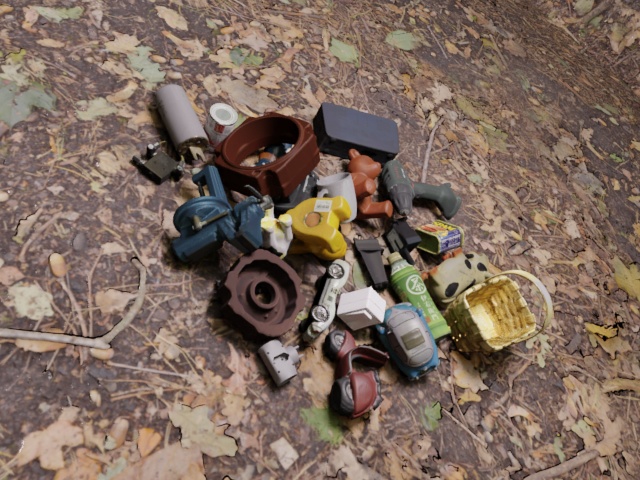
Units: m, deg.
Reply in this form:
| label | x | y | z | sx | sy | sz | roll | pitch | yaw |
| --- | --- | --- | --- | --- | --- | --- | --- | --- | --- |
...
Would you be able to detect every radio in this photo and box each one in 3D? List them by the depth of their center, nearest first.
| label | x | y | z | sx | sy | sz | roll | pitch | yaw |
| --- | --- | --- | --- | --- | --- | --- | --- | --- | --- |
| radio | 0.100 | -0.281 | 1.454 | 0.229 | 0.073 | 0.131 | 10 | 55 | -19 |

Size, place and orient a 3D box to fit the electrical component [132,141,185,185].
| label | x | y | z | sx | sy | sz | roll | pitch | yaw |
| --- | --- | --- | --- | --- | --- | --- | --- | --- | --- |
| electrical component | -0.343 | -0.167 | 1.166 | 0.102 | 0.045 | 0.078 | 42 | 48 | 5 |

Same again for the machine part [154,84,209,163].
| label | x | y | z | sx | sy | sz | roll | pitch | yaw |
| --- | --- | --- | --- | --- | --- | --- | --- | --- | --- |
| machine part | -0.318 | -0.271 | 1.228 | 0.079 | 0.079 | 0.243 | -13 | 63 | -33 |

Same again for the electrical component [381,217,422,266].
| label | x | y | z | sx | sy | sz | roll | pitch | yaw |
| --- | --- | --- | --- | --- | --- | --- | --- | --- | --- |
| electrical component | 0.206 | 0.011 | 1.297 | 0.048 | 0.074 | 0.119 | -14 | 61 | -33 |

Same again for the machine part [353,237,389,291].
| label | x | y | z | sx | sy | sz | roll | pitch | yaw |
| --- | --- | --- | --- | --- | --- | --- | --- | --- | --- |
| machine part | 0.124 | 0.054 | 1.252 | 0.084 | 0.039 | 0.139 | 6 | 54 | -29 |

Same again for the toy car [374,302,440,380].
| label | x | y | z | sx | sy | sz | roll | pitch | yaw |
| --- | --- | --- | --- | --- | --- | --- | --- | --- | --- |
| toy car | 0.182 | 0.206 | 1.113 | 0.109 | 0.103 | 0.162 | -25 | 72 | -3 |

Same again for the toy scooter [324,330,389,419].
| label | x | y | z | sx | sy | sz | roll | pitch | yaw |
| --- | --- | --- | --- | --- | --- | --- | --- | --- | --- |
| toy scooter | 0.084 | 0.263 | 1.061 | 0.135 | 0.075 | 0.184 | 10 | 49 | -22 |

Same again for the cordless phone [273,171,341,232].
| label | x | y | z | sx | sy | sz | roll | pitch | yaw |
| --- | --- | --- | --- | --- | --- | --- | --- | --- | --- |
| cordless phone | -0.017 | -0.088 | 1.266 | 0.184 | 0.089 | 0.147 | 30 | 48 | -20 |

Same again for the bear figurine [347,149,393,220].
| label | x | y | z | sx | sy | sz | roll | pitch | yaw |
| --- | --- | --- | --- | --- | --- | --- | --- | --- | --- |
| bear figurine | 0.118 | -0.144 | 1.335 | 0.120 | 0.132 | 0.196 | 49 | 46 | -31 |

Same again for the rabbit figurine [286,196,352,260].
| label | x | y | z | sx | sy | sz | roll | pitch | yaw |
| --- | --- | --- | --- | --- | --- | --- | --- | --- | --- |
| rabbit figurine | -0.002 | -0.004 | 1.166 | 0.163 | 0.173 | 0.122 | -6 | 63 | 19 |

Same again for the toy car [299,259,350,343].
| label | x | y | z | sx | sy | sz | roll | pitch | yaw |
| --- | --- | --- | --- | --- | --- | --- | --- | --- | --- |
| toy car | 0.011 | 0.125 | 1.119 | 0.056 | 0.073 | 0.202 | 27 | 49 | -7 |

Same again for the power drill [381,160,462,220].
| label | x | y | z | sx | sy | sz | roll | pitch | yaw |
| --- | --- | --- | --- | --- | --- | --- | --- | --- | --- |
| power drill | 0.257 | -0.112 | 1.385 | 0.207 | 0.086 | 0.232 | 8 | 35 | -20 |

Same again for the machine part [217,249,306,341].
| label | x | y | z | sx | sy | sz | roll | pitch | yaw |
| --- | --- | --- | --- | --- | --- | --- | --- | --- | --- |
| machine part | -0.115 | 0.109 | 1.057 | 0.179 | 0.056 | 0.179 | 17 | 58 | -29 |

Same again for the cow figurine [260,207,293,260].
| label | x | y | z | sx | sy | sz | roll | pitch | yaw |
| --- | --- | --- | --- | --- | --- | --- | --- | --- | --- |
| cow figurine | -0.119 | -0.023 | 1.144 | 0.068 | 0.098 | 0.168 | -23 | 31 | -26 |

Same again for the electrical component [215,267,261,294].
| label | x | y | z | sx | sy | sz | roll | pitch | yaw |
| --- | --- | --- | --- | --- | --- | --- | --- | --- | --- |
| electrical component | -0.165 | 0.082 | 1.095 | 0.094 | 0.021 | 0.063 | 9 | 54 | -20 |

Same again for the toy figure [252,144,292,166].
| label | x | y | z | sx | sy | sz | roll | pitch | yaw |
| --- | --- | --- | --- | --- | --- | --- | --- | --- | --- |
| toy figure | -0.112 | -0.198 | 1.296 | 0.057 | 0.064 | 0.154 | 55 | 45 | -34 |

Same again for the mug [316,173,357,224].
| label | x | y | z | sx | sy | sz | roll | pitch | yaw |
| --- | --- | --- | --- | --- | --- | --- | --- | --- | --- |
| mug | 0.039 | -0.086 | 1.220 | 0.109 | 0.081 | 0.107 | -43 | 120 | -48 |

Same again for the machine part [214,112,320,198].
| label | x | y | z | sx | sy | sz | roll | pitch | yaw |
| --- | --- | --- | --- | --- | --- | --- | --- | --- | --- |
| machine part | -0.119 | -0.191 | 1.196 | 0.202 | 0.087 | 0.201 | 24 | 59 | 31 |

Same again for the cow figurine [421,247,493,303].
| label | x | y | z | sx | sy | sz | roll | pitch | yaw |
| --- | --- | --- | --- | --- | --- | --- | --- | --- | --- |
| cow figurine | 0.343 | 0.088 | 1.302 | 0.195 | 0.085 | 0.127 | -30 | 87 | -32 |

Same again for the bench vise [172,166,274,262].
| label | x | y | z | sx | sy | sz | roll | pitch | yaw |
| --- | --- | --- | --- | --- | --- | --- | --- | --- | --- |
| bench vise | -0.208 | -0.070 | 1.080 | 0.128 | 0.224 | 0.241 | 33 | 27 | -50 |
